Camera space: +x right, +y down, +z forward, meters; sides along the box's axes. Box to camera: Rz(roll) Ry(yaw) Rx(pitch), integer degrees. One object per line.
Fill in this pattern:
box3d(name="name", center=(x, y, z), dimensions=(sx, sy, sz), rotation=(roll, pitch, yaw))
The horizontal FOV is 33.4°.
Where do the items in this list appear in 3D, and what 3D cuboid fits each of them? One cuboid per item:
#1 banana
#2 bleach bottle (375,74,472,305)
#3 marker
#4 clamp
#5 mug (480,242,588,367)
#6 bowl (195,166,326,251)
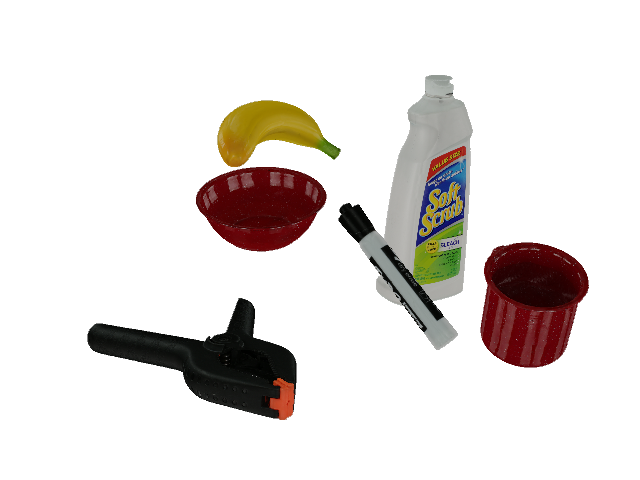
box3d(name="banana", center=(-0.047, -0.100, 0.972), dimensions=(0.070, 0.037, 0.197), rotation=(36, 23, 20))
box3d(name="bleach bottle", center=(0.118, -0.058, 1.193), dimensions=(0.102, 0.251, 0.068), rotation=(-10, 23, -27))
box3d(name="marker", center=(0.052, 0.023, 0.743), dimensions=(0.020, 0.121, 0.020), rotation=(-35, -13, -9))
box3d(name="clamp", center=(-0.078, 0.096, 0.910), dimensions=(0.164, 0.036, 0.210), rotation=(-13, 22, -40))
box3d(name="mug", center=(0.187, 0.055, 0.986), dimensions=(0.093, 0.081, 0.117), rotation=(-14, 42, -18))
box3d(name="bowl", center=(-0.074, -0.032, 1.330), dimensions=(0.162, 0.055, 0.162), rotation=(0, 31, 0))
